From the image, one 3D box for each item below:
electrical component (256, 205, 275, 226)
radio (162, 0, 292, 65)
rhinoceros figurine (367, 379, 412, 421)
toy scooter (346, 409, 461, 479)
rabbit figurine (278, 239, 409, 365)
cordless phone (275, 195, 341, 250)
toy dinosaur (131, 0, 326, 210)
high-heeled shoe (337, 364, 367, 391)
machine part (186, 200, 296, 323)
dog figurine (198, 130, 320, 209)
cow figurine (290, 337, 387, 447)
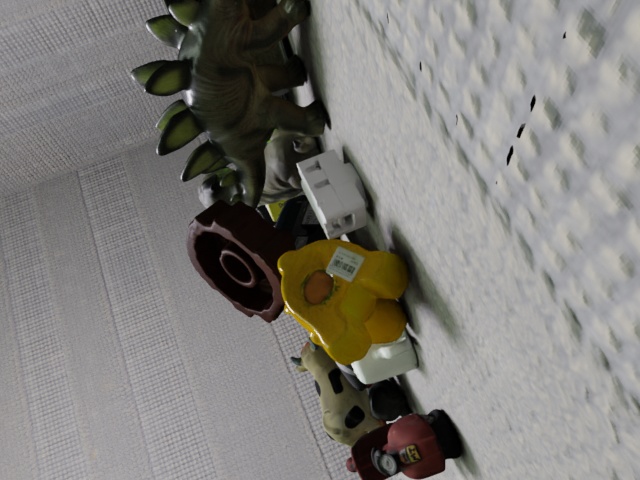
[{"bbox_3d":[-0.073,-0.035,1.082,0.115,0.134,0.058,-127,15,-58],"label":"electrical component"},{"bbox_3d":[-0.130,-0.300,0.675,0.073,0.131,0.229,-125,14,-68],"label":"radio"},{"bbox_3d":[0.101,0.274,0.961,0.190,0.073,0.112,-150,37,-78],"label":"rhinoceros figurine"},{"bbox_3d":[0.100,0.273,0.698,0.183,0.135,0.075,95,154,-73],"label":"toy scooter"},{"bbox_3d":[0.030,0.076,0.611,0.163,0.122,0.173,12,167,39],"label":"rabbit figurine"},{"bbox_3d":[-0.011,0.036,0.834,0.184,0.089,0.146,75,-155,-49],"label":"cordless phone"},{"bbox_3d":[-0.102,-0.158,0.637,0.470,0.199,0.105,79,170,-53],"label":"toy dinosaur"},{"bbox_3d":[0.053,0.124,0.762,0.145,0.086,0.248,-117,15,-78],"label":"high-heeled shoe"},{"bbox_3d":[-0.099,0.028,0.715,0.180,0.056,0.179,25,141,22],"label":"machine part"},{"bbox_3d":[-0.096,-0.098,0.812,0.172,0.191,0.121,95,152,-73],"label":"dog figurine"},{"bbox_3d":[0.025,0.238,0.883,0.127,0.085,0.195,26,-151,-29],"label":"cow figurine"}]
